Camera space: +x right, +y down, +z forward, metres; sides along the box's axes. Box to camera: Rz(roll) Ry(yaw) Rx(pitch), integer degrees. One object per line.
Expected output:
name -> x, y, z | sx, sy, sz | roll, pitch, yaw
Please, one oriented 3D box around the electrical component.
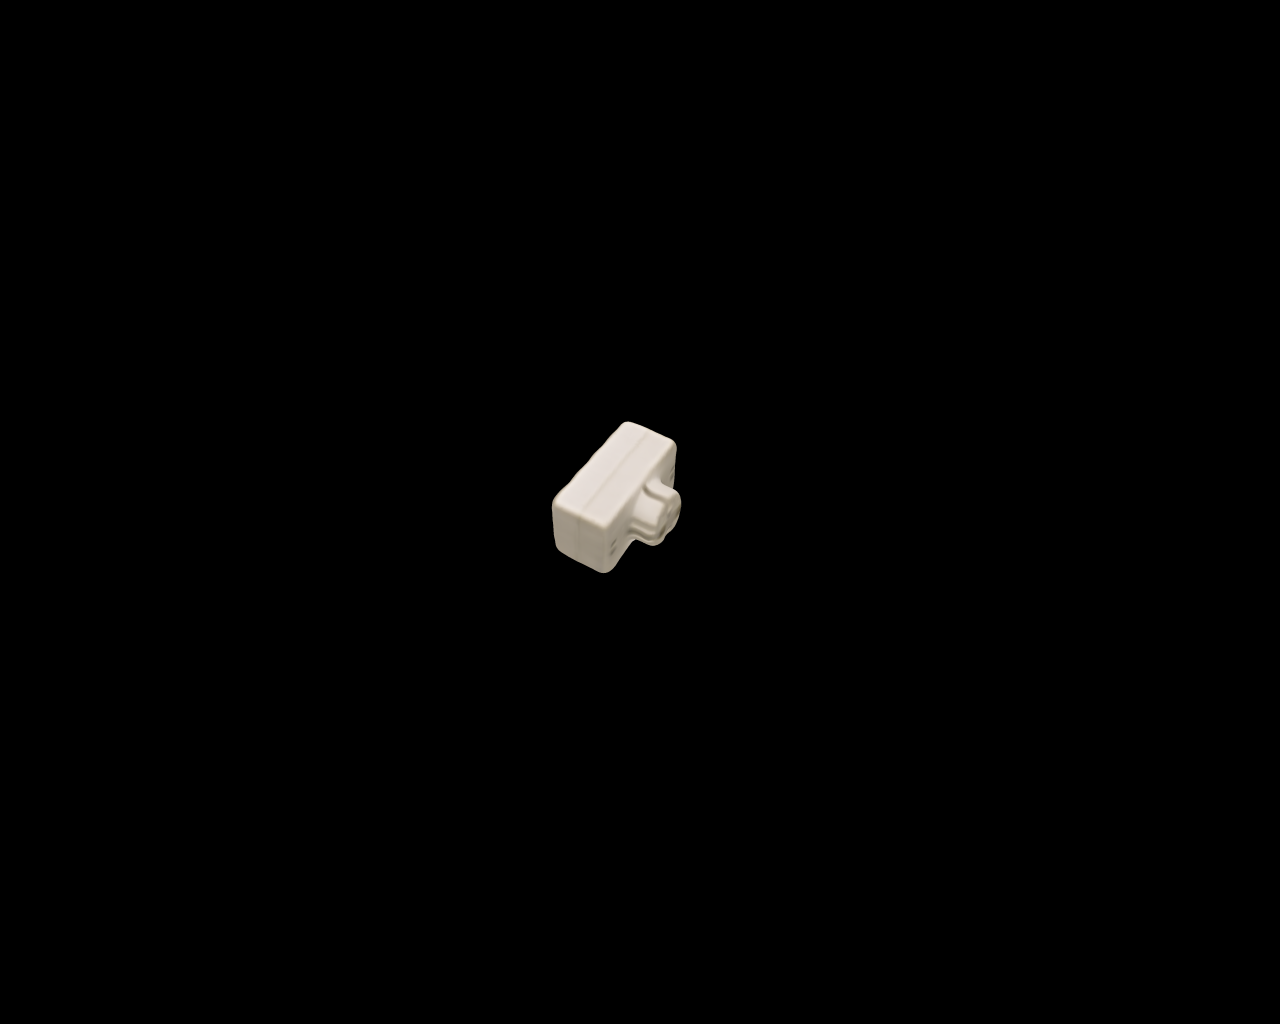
electrical component -> 0.001, -0.003, 0.650 | 0.076, 0.083, 0.047 | 25, -36, 20
